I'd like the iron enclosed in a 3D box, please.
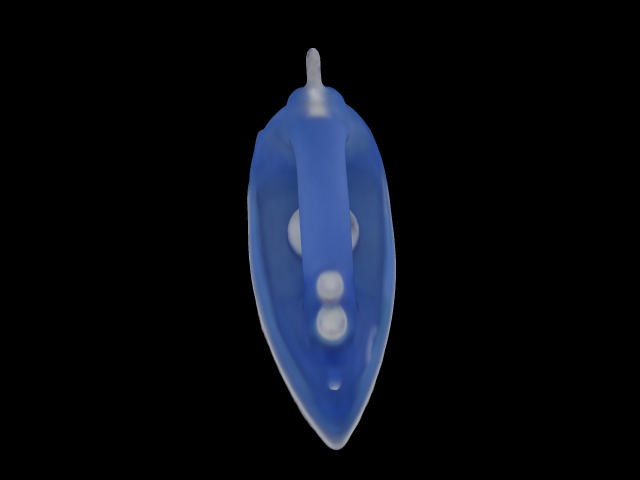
[{"bbox_3d":[0.004,0.001,0.400,0.118,0.141,0.258,-4,62,-2],"label":"iron"}]
